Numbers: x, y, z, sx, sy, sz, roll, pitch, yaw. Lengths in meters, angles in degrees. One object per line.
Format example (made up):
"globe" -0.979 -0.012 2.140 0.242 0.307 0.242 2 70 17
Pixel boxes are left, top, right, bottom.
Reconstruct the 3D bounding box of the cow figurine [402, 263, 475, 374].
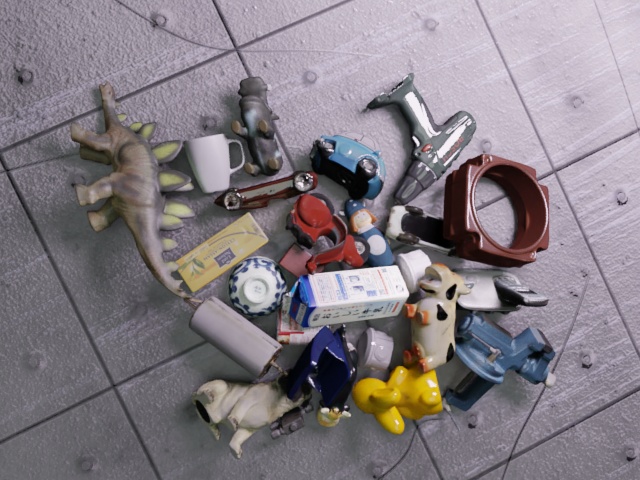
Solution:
"cow figurine" 0.222 0.139 1.008 0.127 0.086 0.194 -8 103 -29

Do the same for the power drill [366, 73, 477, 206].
"power drill" 0.185 -0.211 1.070 0.232 0.086 0.207 -39 89 -7

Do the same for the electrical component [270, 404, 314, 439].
"electrical component" -0.053 0.351 1.043 0.094 0.063 0.021 -26 97 -6

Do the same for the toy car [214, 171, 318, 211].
"toy car" -0.102 -0.091 1.032 0.202 0.089 0.053 -17 104 -6

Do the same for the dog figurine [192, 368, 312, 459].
"dog figurine" -0.130 0.297 1.037 0.173 0.121 0.190 35 44 30

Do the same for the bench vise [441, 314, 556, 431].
"bench vise" 0.335 0.259 1.062 0.223 0.129 0.240 29 109 -17

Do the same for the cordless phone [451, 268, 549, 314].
"cordless phone" 0.336 0.107 1.028 0.147 0.184 0.088 3 94 -6

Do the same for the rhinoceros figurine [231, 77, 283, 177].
"rhinoceros figurine" -0.112 -0.214 1.027 0.073 0.112 0.190 -7 104 22

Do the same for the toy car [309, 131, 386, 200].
"toy car" 0.065 -0.158 1.054 0.162 0.109 0.103 32 63 6

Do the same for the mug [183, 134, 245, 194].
"mug" -0.199 -0.147 1.035 0.110 0.081 0.107 -11 103 -13

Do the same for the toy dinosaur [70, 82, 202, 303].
"toy dinosaur" -0.331 -0.091 0.974 0.199 0.105 0.471 -14 73 -10

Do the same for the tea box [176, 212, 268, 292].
"tea box" -0.184 0.023 1.019 0.170 0.098 0.068 -36 92 -4

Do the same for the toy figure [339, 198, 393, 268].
"toy figure" 0.095 -0.014 1.070 0.064 0.058 0.154 -28 90 -37

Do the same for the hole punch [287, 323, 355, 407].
"hole punch" -0.006 0.225 0.973 0.092 0.116 0.142 13 124 -21

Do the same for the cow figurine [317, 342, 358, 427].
"cow figurine" 0.035 0.286 1.038 0.068 0.098 0.167 8 88 -12

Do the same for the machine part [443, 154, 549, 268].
"machine part" 0.347 -0.055 1.047 0.201 0.087 0.201 12 74 -18

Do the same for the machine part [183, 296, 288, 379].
"machine part" -0.158 0.182 1.009 0.243 0.079 0.079 33 86 9

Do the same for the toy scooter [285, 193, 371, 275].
"toy scooter" -0.002 -0.003 1.015 0.184 0.075 0.135 46 56 13

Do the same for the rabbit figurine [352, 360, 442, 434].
"rabbit figurine" 0.145 0.304 1.036 0.173 0.162 0.121 -6 103 11

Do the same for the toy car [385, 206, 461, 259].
"toy car" 0.227 -0.015 1.076 0.202 0.056 0.073 15 81 -16
